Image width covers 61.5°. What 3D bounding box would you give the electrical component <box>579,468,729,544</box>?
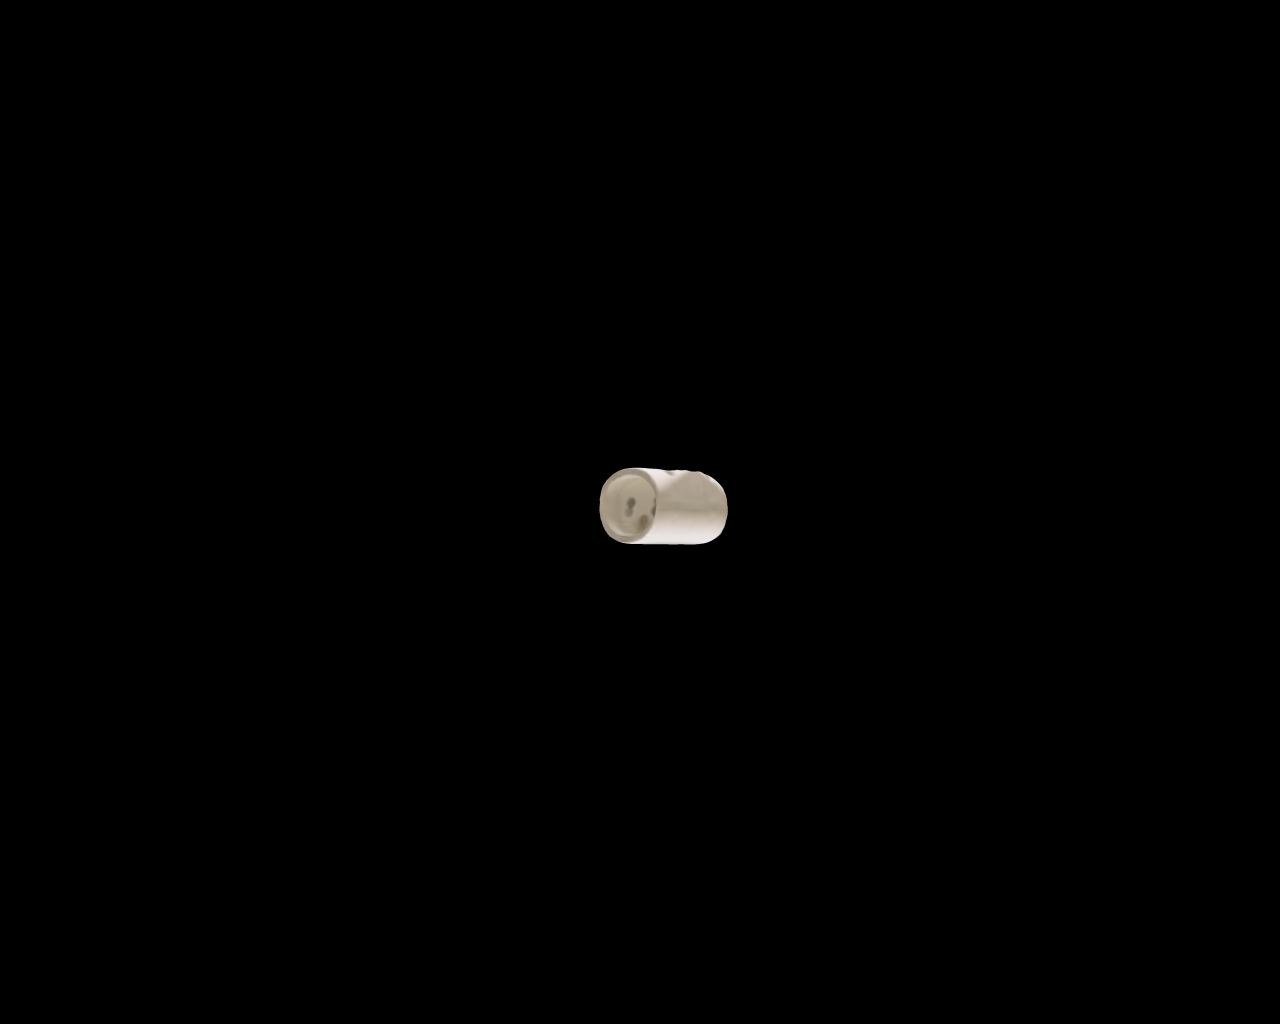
[{"bbox_3d":[0.001,-0.003,0.650,0.079,0.044,0.077,-2,-3,36],"label":"electrical component"}]
